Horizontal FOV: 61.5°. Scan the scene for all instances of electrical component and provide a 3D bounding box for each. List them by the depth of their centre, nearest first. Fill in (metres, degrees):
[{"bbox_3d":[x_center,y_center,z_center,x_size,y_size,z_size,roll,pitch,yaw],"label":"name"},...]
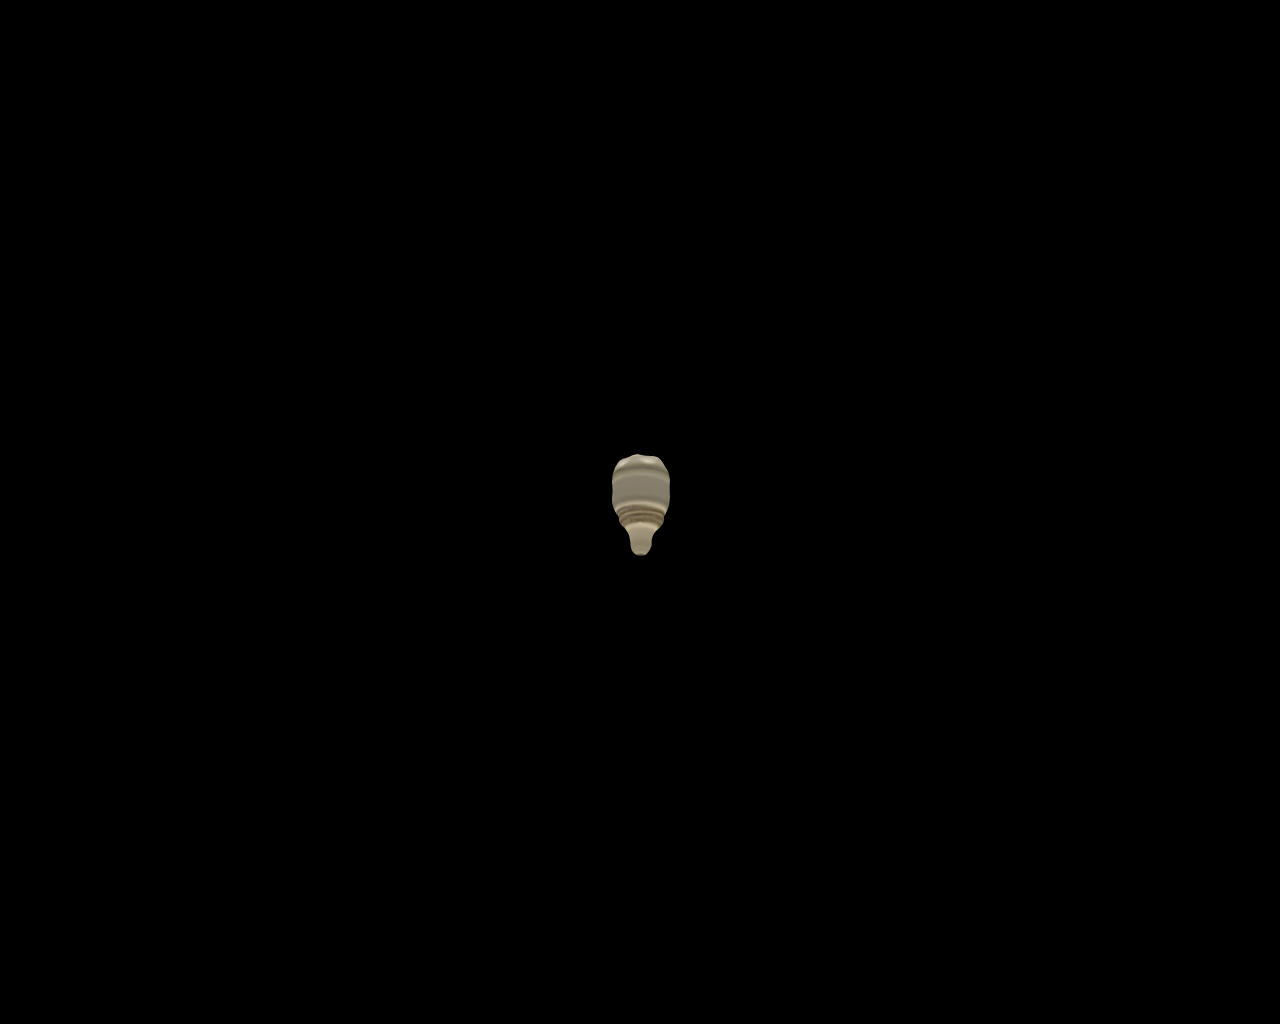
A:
[{"bbox_3d":[0.001,-0.003,0.650,0.035,0.061,0.035,0,-20,0],"label":"electrical component"}]
